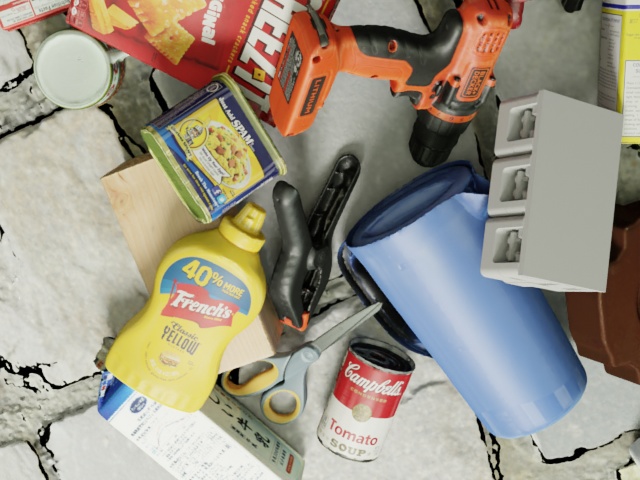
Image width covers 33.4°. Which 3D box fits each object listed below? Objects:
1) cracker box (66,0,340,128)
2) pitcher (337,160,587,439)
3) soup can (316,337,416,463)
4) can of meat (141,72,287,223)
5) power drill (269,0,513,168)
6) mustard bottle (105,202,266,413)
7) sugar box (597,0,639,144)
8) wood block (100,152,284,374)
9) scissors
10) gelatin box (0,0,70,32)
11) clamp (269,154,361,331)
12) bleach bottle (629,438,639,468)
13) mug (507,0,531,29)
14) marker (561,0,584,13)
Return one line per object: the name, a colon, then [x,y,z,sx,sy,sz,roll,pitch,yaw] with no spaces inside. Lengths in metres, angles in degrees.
cracker box: [-0.097,-0.214,0.912,0.213,0.072,0.164,27,132,-3]
pitcher: [0.133,0.061,0.980,0.145,0.149,0.243,-35,103,-4]
soup can: [0.043,0.154,1.032,0.068,0.068,0.102,20,106,-1]
can of meat: [-0.091,-0.076,0.904,0.083,0.058,0.102,-36,106,-16]
power drill: [0.055,-0.129,0.905,0.187,0.057,0.185,-5,140,-22]
mustard bottle: [-0.102,0.051,0.927,0.096,0.058,0.192,30,103,-7]
sugar box: [0.270,-0.177,0.917,0.048,0.093,0.176,2,105,2]
wood block: [-0.115,0.015,0.995,0.091,0.090,0.206,-20,102,9]
scissors: [-0.005,0.124,1.025,0.202,0.016,0.096,-21,114,28]
gelatin box: [-0.267,-0.243,0.970,0.073,0.030,0.089,-18,103,7]
clamp: [-0.007,0.001,0.995,0.039,0.120,0.171,31,131,30]
bleach bottle: [0.423,0.161,1.011,0.251,0.068,0.102,-41,99,10]
mug: [0.168,-0.240,0.913,0.093,0.081,0.117,0,104,4]
marker: [0.234,-0.244,0.911,0.020,0.020,0.121,15,139,0]
